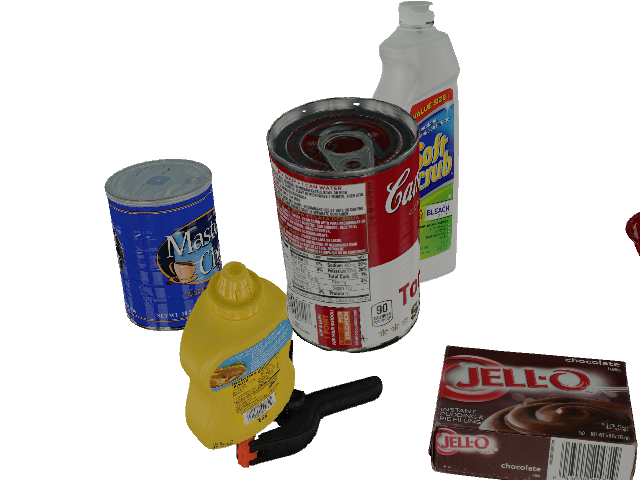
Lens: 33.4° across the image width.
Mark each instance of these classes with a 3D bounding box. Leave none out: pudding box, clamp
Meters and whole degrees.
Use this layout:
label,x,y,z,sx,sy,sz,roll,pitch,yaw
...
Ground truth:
label,x,y,z,sx,sy,sz,roll,pitch,yaw
pudding box,0.125,0.102,0.629,0.113,0.039,0.090,6,26,9
clamp,-0.034,0.156,1.043,0.120,0.039,0.171,21,34,36

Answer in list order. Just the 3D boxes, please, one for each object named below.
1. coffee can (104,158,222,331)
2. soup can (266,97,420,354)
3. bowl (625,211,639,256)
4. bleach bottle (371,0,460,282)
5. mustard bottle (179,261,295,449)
label,x,y,z,sx,sy,sz,roll,pitch,yaw
coffee can,-0.150,0.003,1.050,0.103,0.140,0.103,-4,26,2
soup can,0.013,-0.006,0.499,0.068,0.102,0.068,-3,35,2
bowl,0.407,0.013,1.135,0.162,0.055,0.162,-3,23,1
bleach bottle,0.078,-0.087,0.965,0.102,0.251,0.068,-13,23,-29
mustard bottle,-0.063,0.082,0.823,0.096,0.192,0.058,-32,59,-25
